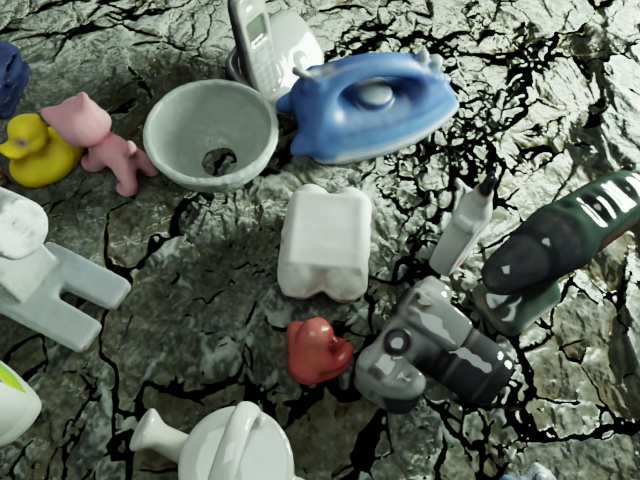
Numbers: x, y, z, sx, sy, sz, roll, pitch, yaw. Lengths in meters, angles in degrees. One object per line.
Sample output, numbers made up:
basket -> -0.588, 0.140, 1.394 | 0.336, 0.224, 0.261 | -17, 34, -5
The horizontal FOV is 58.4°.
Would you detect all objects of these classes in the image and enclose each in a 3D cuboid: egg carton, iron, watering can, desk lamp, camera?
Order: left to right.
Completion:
desk lamp -> -0.327, 0.001, 0.589 | 0.203, 0.213, 0.118 | 23, 64, 10
watering can -> -0.081, 0.200, 0.506 | 0.173, 0.194, 0.101 | -2, 62, -3
egg carton -> 0.006, 0.002, 0.682 | 0.107, 0.069, 0.150 | 4, 62, 0
iron -> 0.076, -0.195, 0.746 | 0.258, 0.141, 0.118 | -14, 64, -9
camera -> 0.126, 0.124, 0.605 | 0.136, 0.101, 0.143 | 34, 66, 15

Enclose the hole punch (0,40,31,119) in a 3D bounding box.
hole punch -> -0.462, -0.231, 0.773 | 0.101, 0.091, 0.108 | 5, 62, 1

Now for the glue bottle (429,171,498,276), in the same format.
glue bottle -> 0.168, -0.024, 0.643 | 0.037, 0.173, 0.078 | 34, 67, 15

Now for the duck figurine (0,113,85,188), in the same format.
duck figurine -> -0.356, -0.126, 0.726 | 0.077, 0.086, 0.105 | 39, 68, 17

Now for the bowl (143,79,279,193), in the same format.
bowl -> -0.135, -0.122, 0.738 | 0.167, 0.075, 0.167 | 1, 63, -2

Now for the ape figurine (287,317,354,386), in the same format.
ape figurine -> -0.005, 0.112, 0.612 | 0.077, 0.092, 0.076 | 42, 69, 18

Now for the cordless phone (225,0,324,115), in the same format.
cordless phone -> -0.062, -0.269, 0.755 | 0.094, 0.185, 0.148 | 31, 66, 14

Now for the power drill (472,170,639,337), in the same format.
power drill -> 0.235, 0.023, 0.601 | 0.230, 0.208, 0.075 | -33, 68, -17

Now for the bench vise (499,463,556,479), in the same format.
bench vise -> 0.125, 0.262, 0.466 | 0.121, 0.220, 0.207 | 23, 64, 10

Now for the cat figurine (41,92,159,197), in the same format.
cat figurine -> -0.274, -0.129, 0.712 | 0.127, 0.118, 0.067 | 30, 65, 13
